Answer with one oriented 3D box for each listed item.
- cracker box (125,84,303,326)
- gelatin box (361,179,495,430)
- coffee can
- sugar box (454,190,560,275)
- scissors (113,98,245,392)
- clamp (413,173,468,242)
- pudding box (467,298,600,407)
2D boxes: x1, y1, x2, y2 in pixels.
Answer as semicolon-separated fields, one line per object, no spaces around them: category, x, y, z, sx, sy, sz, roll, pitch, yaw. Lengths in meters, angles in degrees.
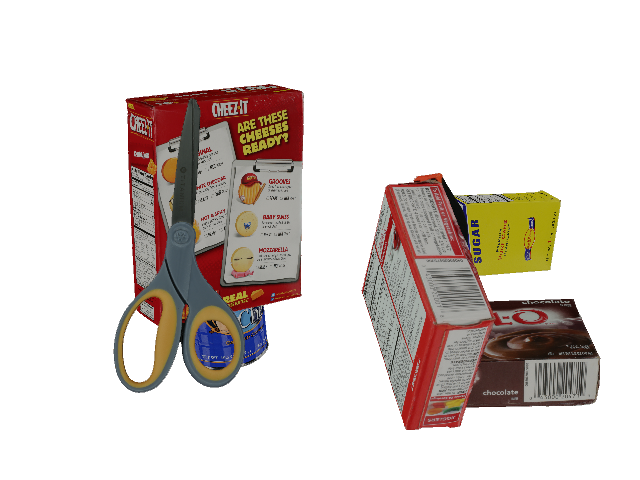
cracker box;-0.101;-0.038;1.041;0.163;0.214;0.072;-11;20;-34
gelatin box;0.047;0.028;0.482;0.030;0.073;0.089;-3;45;-12
coffee can;-0.119;0.068;1.271;0.103;0.140;0.103;-4;26;2
sugar box;0.195;-0.007;1.260;0.176;0.093;0.048;-5;21;-25
scissors;-0.078;0.011;0.724;0.096;0.202;0.016;20;-8;-3
clamp;0.109;0.027;0.985;0.039;0.171;0.120;-11;13;35
pudding box;0.118;0.072;0.701;0.113;0.039;0.090;0;22;2
